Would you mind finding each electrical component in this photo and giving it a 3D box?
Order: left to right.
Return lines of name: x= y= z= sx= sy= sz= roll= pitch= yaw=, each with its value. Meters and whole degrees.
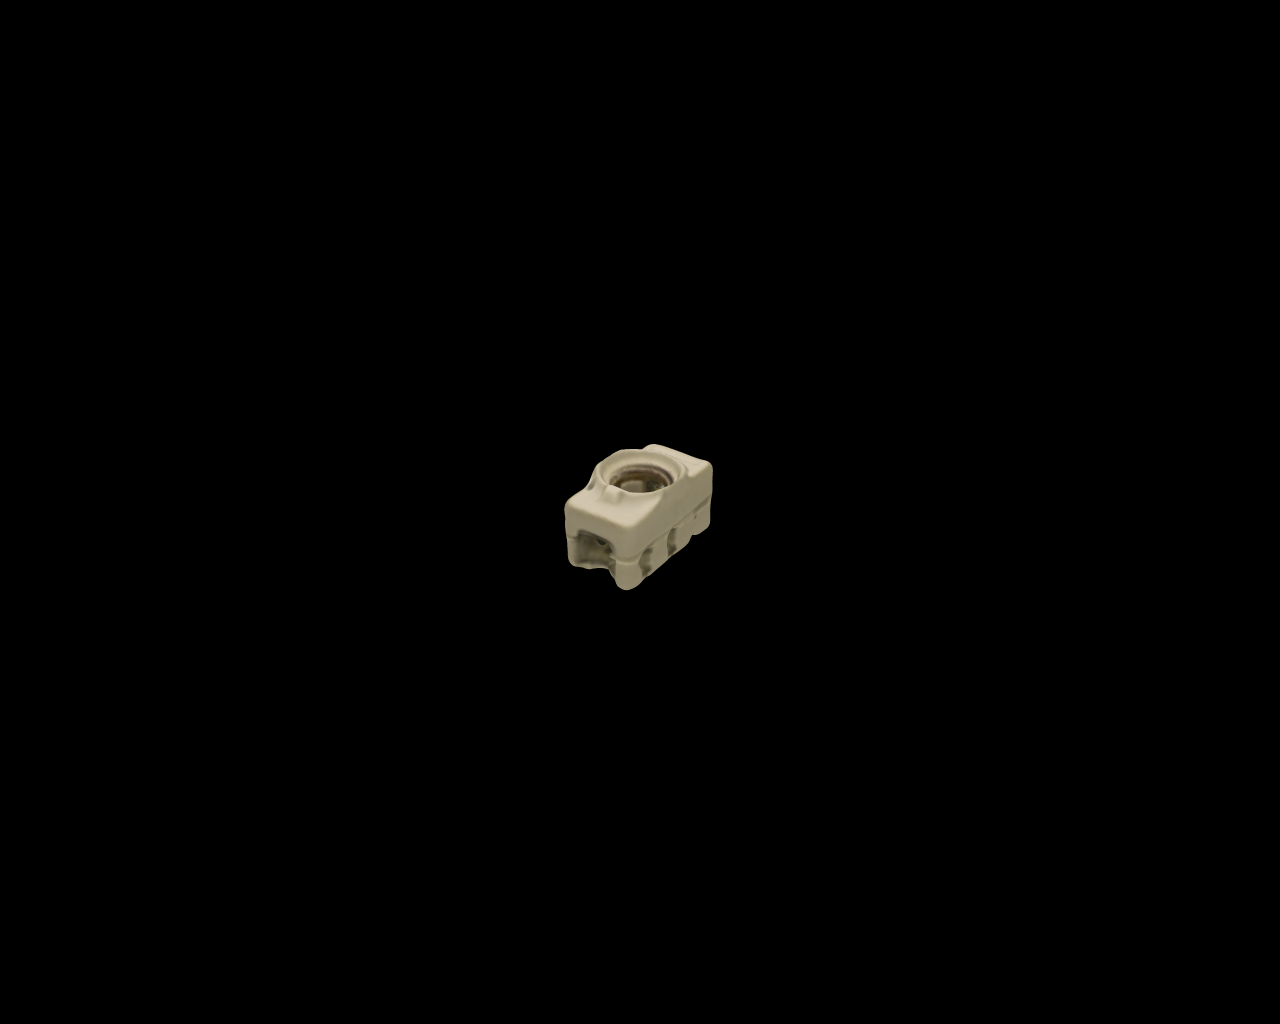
electrical component: x=0.001 y=-0.003 z=0.650 sx=0.050 sy=0.055 sz=0.090 roll=22 pitch=40 yaw=30
